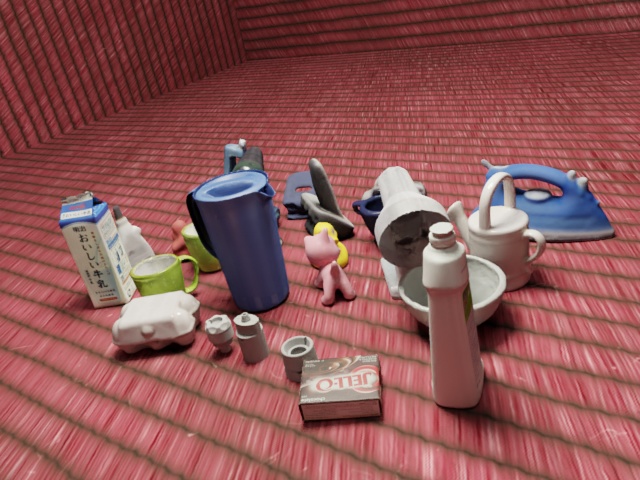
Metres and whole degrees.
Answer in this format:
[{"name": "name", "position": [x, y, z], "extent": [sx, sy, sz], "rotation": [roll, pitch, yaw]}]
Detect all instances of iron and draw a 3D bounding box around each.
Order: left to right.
[{"name": "iron", "position": [0.422, -0.083, 1.090], "extent": [0.257, 0.142, 0.119], "rotation": [8, 33, 34]}]

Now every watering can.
[{"name": "watering can", "position": [0.291, -0.020, 0.963], "extent": [0.172, 0.194, 0.101], "rotation": [3, 31, 27]}]

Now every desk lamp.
[{"name": "desk lamp", "position": [0.147, -0.005, 0.971], "extent": [0.118, 0.214, 0.203], "rotation": [-12, 27, 0]}]

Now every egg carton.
[{"name": "egg carton", "position": [-0.288, 0.147, 1.013], "extent": [0.150, 0.069, 0.107], "rotation": [-10, 27, 4]}]

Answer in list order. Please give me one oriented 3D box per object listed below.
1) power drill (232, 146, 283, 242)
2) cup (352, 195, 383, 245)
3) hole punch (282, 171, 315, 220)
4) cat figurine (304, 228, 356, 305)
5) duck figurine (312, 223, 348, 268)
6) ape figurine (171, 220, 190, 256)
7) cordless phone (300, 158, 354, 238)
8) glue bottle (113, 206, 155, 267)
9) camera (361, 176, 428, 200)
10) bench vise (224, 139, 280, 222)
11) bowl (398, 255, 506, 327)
[{"name": "power drill", "position": [-0.141, -0.067, 1.213], "extent": [0.075, 0.209, 0.229], "rotation": [-7, 27, 10]}, {"name": "cup", "position": [0.120, -0.036, 1.173], "extent": [0.117, 0.095, 0.092], "rotation": [9, 34, 36]}, {"name": "hole punch", "position": [-0.031, -0.109, 1.381], "extent": [0.108, 0.091, 0.101], "rotation": [-4, 28, 16]}, {"name": "cat figurine", "position": [0.013, 0.038, 1.048], "extent": [0.067, 0.118, 0.127], "rotation": [-17, 27, -9]}, {"name": "duck figurine", "position": [0.011, 0.004, 1.150], "extent": [0.078, 0.086, 0.104], "rotation": [-22, 28, -19]}, {"name": "ape figurine", "position": [-0.305, -0.003, 1.286], "extent": [0.075, 0.092, 0.078], "rotation": [9, 33, 35]}, {"name": "cordless phone", "position": [0.003, -0.101, 1.246], "extent": [0.094, 0.185, 0.147], "rotation": [-20, 28, -15]}, {"name": "glue bottle", "position": [-0.404, 0.005, 1.220], "extent": [0.078, 0.173, 0.037], "rotation": [-31, 33, -33]}, {"name": "camera", "position": [0.174, -0.103, 1.275], "extent": [0.142, 0.101, 0.137], "rotation": [0, 29, 22]}, {"name": "bench vise", "position": [-0.209, -0.123, 1.336], "extent": [0.207, 0.220, 0.121], "rotation": [-7, 27, 9]}, {"name": "bowl", "position": [0.210, 0.094, 0.906], "extent": [0.167, 0.075, 0.167], "rotation": [-9, 27, 5]}]
